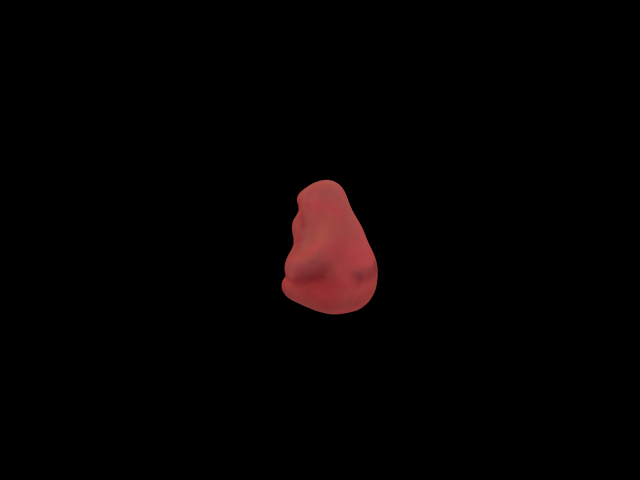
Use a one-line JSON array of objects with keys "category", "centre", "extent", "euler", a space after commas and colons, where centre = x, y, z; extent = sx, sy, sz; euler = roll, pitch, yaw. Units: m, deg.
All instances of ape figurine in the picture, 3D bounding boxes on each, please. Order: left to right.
[{"category": "ape figurine", "centre": [0.004, 0.001, 0.400], "extent": [0.075, 0.092, 0.078], "euler": [20, 32, 36]}]
